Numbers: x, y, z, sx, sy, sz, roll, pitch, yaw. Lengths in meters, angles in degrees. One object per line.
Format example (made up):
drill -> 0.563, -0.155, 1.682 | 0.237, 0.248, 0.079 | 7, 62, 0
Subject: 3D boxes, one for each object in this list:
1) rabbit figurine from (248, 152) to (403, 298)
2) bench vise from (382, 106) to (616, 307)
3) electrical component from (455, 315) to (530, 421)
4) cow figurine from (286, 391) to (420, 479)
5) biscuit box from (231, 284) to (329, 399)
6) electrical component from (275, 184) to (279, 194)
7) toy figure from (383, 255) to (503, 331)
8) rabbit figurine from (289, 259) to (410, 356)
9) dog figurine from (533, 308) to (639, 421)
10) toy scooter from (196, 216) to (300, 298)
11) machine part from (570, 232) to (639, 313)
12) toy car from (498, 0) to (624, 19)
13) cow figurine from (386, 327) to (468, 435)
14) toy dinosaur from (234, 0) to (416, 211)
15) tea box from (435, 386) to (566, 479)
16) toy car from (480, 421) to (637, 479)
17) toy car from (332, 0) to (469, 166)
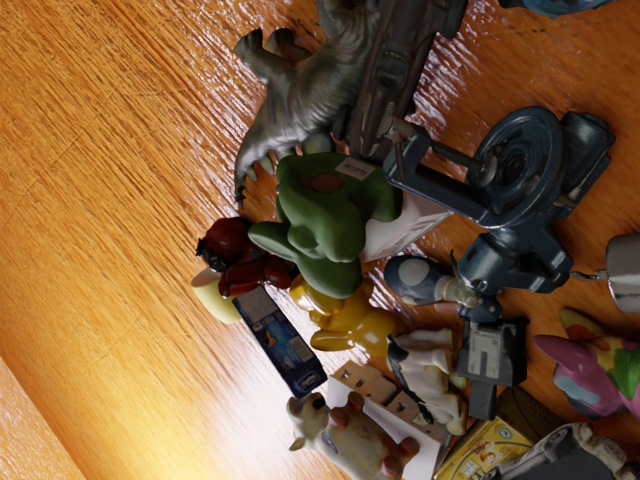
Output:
rabbit figurine -> -0.001, -0.002, 0.599 | 0.159, 0.121, 0.170 | 19, 136, 22
bench vise -> 0.152, -0.042, 0.514 | 0.240, 0.129, 0.223 | 20, 126, -21
electrical component -> 0.203, 0.147, 0.635 | 0.075, 0.047, 0.119 | 0, 91, 41
cow figurine -> 0.032, 0.285, 0.773 | 0.195, 0.085, 0.127 | 33, 123, 23
biscuit box -> -0.066, 0.152, 0.834 | 0.203, 0.059, 0.062 | 45, 161, 46
electrical component -> -0.014, -0.049, 0.679 | 0.094, 0.021, 0.063 | 9, 135, 39
toy figure -> 0.145, 0.059, 0.646 | 0.155, 0.058, 0.064 | 20, 99, 47
rabbit figurine -> 0.040, 0.103, 0.741 | 0.173, 0.122, 0.162 | 39, 138, -5
dog figurine -> 0.322, 0.113, 0.499 | 0.219, 0.108, 0.191 | 28, 128, 32
toy scooter -> -0.130, 0.033, 0.836 | 0.184, 0.135, 0.075 | 32, 131, 27
machine part -> 0.343, 0.022, 0.453 | 0.243, 0.079, 0.079 | -12, 102, 44
toy car -> 0.213, -0.229, 0.417 | 0.103, 0.162, 0.109 | 5, 114, -9
cow figurine -> 0.141, 0.190, 0.701 | 0.098, 0.068, 0.167 | -3, 122, 27
toy dinosaur -> -0.014, -0.172, 0.655 | 0.471, 0.105, 0.198 | -26, 96, 50
tea box -> 0.231, 0.275, 0.684 | 0.098, 0.068, 0.169 | 38, 130, 16
toy car -> 0.245, 0.262, 0.582 | 0.073, 0.056, 0.201 | 48, 131, 16
toy car -> 0.069, -0.157, 0.518 | 0.089, 0.053, 0.202 | 25, 127, 9
